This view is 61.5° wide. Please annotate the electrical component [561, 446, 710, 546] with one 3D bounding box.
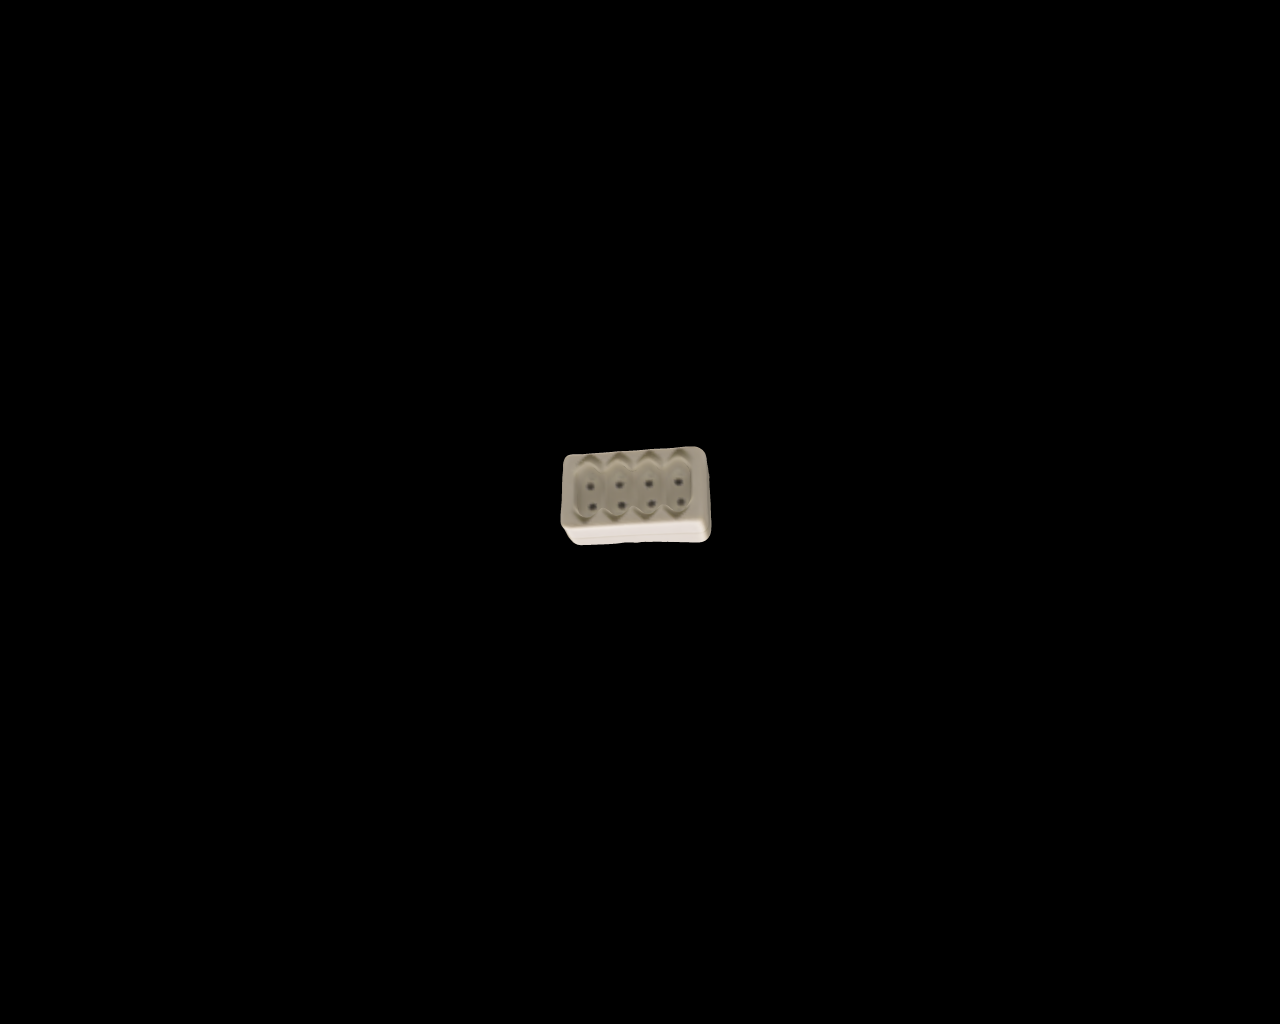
[{"bbox_3d":[0.001,-0.003,0.650,0.083,0.047,0.075,-2,-19,7],"label":"electrical component"}]
